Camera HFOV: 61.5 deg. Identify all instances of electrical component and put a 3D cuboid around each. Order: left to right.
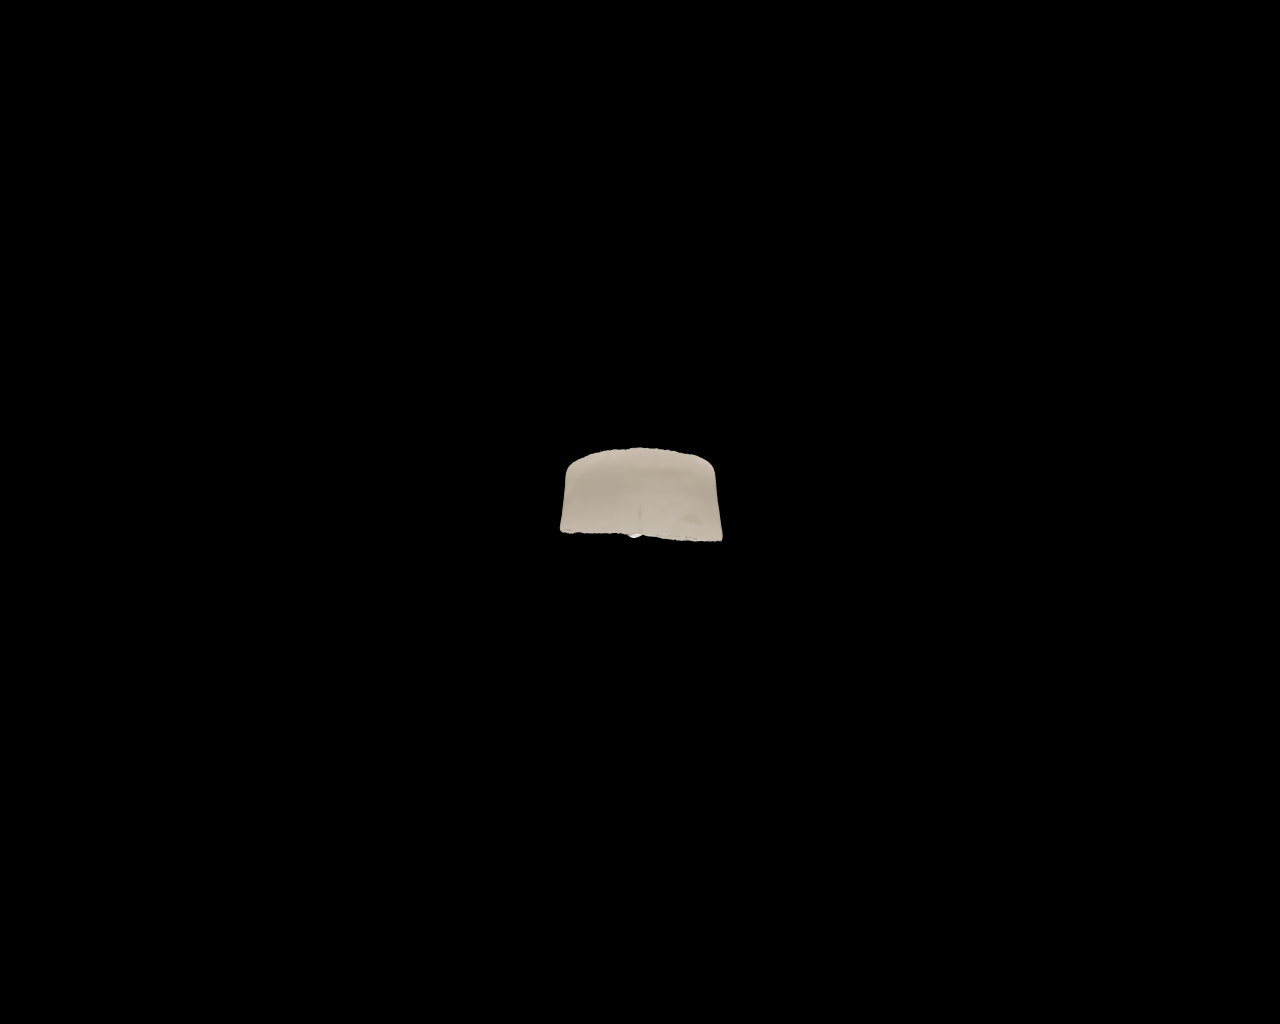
[{"bbox_3d":[0.001,-0.003,0.650,0.099,0.064,0.099,0,-15,0],"label":"electrical component"}]
